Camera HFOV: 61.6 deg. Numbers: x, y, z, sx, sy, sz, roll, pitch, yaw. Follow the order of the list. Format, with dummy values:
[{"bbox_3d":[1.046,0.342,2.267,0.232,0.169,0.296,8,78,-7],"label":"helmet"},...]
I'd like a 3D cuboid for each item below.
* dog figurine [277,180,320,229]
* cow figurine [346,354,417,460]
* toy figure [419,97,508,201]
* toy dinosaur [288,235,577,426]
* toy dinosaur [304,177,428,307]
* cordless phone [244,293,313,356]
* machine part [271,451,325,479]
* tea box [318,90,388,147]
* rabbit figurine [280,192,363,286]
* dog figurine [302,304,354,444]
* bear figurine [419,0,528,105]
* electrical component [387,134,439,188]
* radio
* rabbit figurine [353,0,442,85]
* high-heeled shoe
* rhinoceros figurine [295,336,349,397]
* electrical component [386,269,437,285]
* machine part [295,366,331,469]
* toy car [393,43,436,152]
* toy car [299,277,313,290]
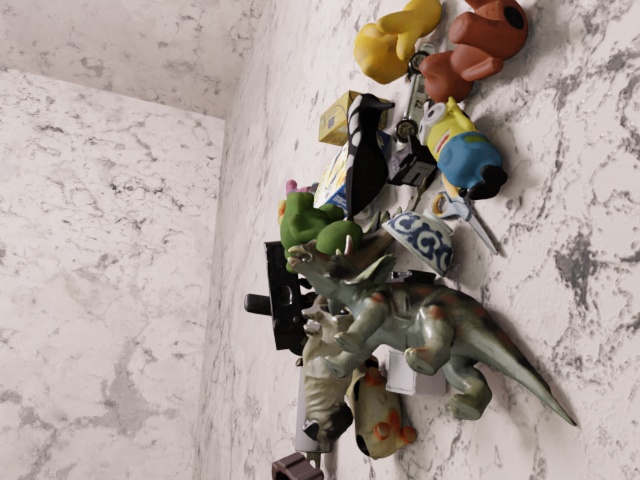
[{"bbox_3d":[-0.027,-0.064,1.348,0.219,0.108,0.191,-125,49,-61],"label":"dog figurine"},{"bbox_3d":[0.084,0.269,0.903,0.127,0.085,0.195,-57,30,36],"label":"cow figurine"},{"bbox_3d":[0.202,-0.125,0.764,0.082,0.089,0.180,-40,44,16],"label":"toy figure"},{"bbox_3d":[0.137,0.109,0.712,0.192,0.405,0.131,-53,-35,-34],"label":"toy dinosaur"},{"bbox_3d":[0.069,0.039,1.026,0.471,0.105,0.198,-37,43,57],"label":"toy dinosaur"},{"bbox_3d":[-0.091,0.193,1.273,0.088,0.184,0.146,133,143,-56],"label":"cordless phone"},{"bbox_3d":[-0.032,0.507,1.053,0.180,0.056,0.179,30,128,48],"label":"machine part"},{"bbox_3d":[0.069,-0.260,1.182,0.170,0.098,0.068,166,112,-67],"label":"tea box"},{"bbox_3d":[-0.002,-0.003,0.959,0.170,0.121,0.159,17,76,53],"label":"rabbit figurine"},{"bbox_3d":[0.015,0.215,0.889,0.172,0.121,0.190,-38,-42,-72],"label":"dog figurine"},{"bbox_3d":[0.198,-0.273,0.782,0.196,0.132,0.120,-29,51,59],"label":"bear figurine"},{"bbox_3d":[0.153,-0.118,0.906,0.119,0.075,0.048,129,147,-47],"label":"electrical component"},{"bbox_3d":[-0.080,0.119,1.199,0.131,0.073,0.229,94,167,-65],"label":"radio"},{"bbox_3d":[0.143,-0.376,0.977,0.173,0.122,0.162,-36,4,25],"label":"rabbit figurine"},{"bbox_3d":[0.065,-0.164,1.005,0.145,0.086,0.248,9,75,58],"label":"high-heeled shoe"},{"bbox_3d":[0.013,0.255,1.072,0.073,0.112,0.190,-39,22,20],"label":"rhinoceros figurine"},{"bbox_3d":[0.132,0.108,0.876,0.134,0.058,0.115,165,115,-71],"label":"electrical component"},{"bbox_3d":[-0.011,0.354,1.128,0.079,0.079,0.243,144,132,-64],"label":"machine part"},{"bbox_3d":[0.168,-0.240,0.936,0.073,0.056,0.201,-17,-60,-84],"label":"toy car"},{"bbox_3d":[-0.017,0.043,1.236,0.089,0.053,0.202,-60,-10,-26],"label":"toy car"}]
